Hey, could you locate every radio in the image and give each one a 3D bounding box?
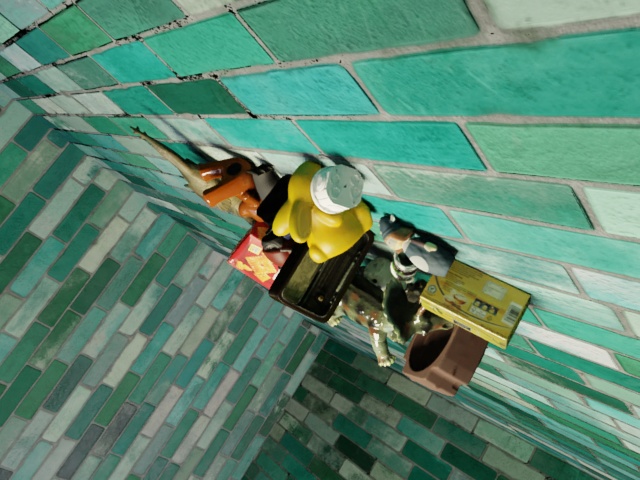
[{"bbox_3d":[0.006,0.050,1.117,0.131,0.229,0.073,35,169,-21],"label":"radio"}]

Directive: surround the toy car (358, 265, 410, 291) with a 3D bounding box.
[{"bbox_3d":[0.154,0.124,1.356,0.162,0.109,0.103,11,-175,20],"label":"toy car"}]

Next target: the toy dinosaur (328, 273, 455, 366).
[{"bbox_3d":[0.093,0.135,1.181,0.405,0.131,0.191,24,135,39],"label":"toy dinosaur"}]

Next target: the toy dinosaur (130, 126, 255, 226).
[{"bbox_3d":[-0.268,-0.135,1.363,0.199,0.105,0.470,19,162,48],"label":"toy dinosaur"}]

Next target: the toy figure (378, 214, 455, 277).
[{"bbox_3d":[0.167,0.009,0.967,0.155,0.058,0.064,32,128,14],"label":"toy figure"}]

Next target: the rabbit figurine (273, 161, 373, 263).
[{"bbox_3d":[-0.011,-0.055,0.981,0.122,0.162,0.173,19,140,52],"label":"rabbit figurine"}]

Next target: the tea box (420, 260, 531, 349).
[{"bbox_3d":[0.280,0.111,0.977,0.170,0.098,0.068,28,166,27],"label":"tea box"}]

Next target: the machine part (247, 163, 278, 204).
[{"bbox_3d":[-0.105,-0.109,1.164,0.039,0.084,0.138,62,-179,44],"label":"machine part"}]

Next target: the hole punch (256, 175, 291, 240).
[{"bbox_3d":[-0.054,-0.058,1.094,0.092,0.142,0.116,42,178,-30],"label":"hole punch"}]

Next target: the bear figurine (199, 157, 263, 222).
[{"bbox_3d":[-0.179,-0.100,1.242,0.195,0.132,0.120,65,-173,-56],"label":"bear figurine"}]

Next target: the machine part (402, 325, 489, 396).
[{"bbox_3d":[0.279,0.231,1.183,0.087,0.201,0.201,33,167,-8],"label":"machine part"}]

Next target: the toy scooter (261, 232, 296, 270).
[{"bbox_3d":[-0.047,0.039,1.231,0.184,0.075,0.135,-5,122,38],"label":"toy scooter"}]

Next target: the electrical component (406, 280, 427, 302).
[{"bbox_3d":[0.228,0.136,1.252,0.078,0.045,0.102,30,143,-5],"label":"electrical component"}]
